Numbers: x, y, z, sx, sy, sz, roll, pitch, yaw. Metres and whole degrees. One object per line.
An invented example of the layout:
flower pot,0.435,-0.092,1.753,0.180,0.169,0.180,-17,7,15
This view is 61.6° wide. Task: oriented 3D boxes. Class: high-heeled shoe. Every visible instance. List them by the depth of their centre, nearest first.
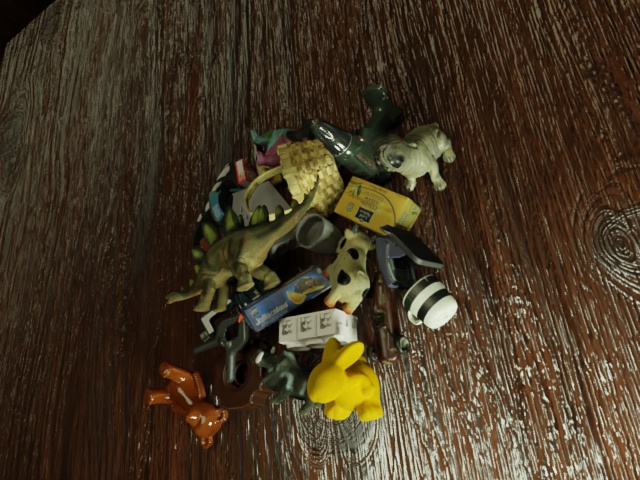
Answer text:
high-heeled shoe,-0.301,-0.108,1.527,0.248,0.086,0.145,-47,43,11

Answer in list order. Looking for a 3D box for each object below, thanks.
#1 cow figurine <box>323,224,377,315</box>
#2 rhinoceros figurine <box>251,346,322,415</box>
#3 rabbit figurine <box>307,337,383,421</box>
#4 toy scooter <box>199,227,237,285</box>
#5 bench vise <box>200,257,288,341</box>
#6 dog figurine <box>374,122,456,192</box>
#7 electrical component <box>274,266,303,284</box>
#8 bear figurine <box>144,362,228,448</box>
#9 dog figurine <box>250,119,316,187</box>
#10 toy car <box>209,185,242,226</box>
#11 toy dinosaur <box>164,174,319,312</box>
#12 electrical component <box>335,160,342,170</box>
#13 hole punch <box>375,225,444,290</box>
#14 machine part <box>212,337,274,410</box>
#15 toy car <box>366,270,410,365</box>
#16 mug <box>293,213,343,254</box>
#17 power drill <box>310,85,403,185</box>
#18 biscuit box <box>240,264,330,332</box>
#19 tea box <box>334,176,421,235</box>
cow figurine,0.067,0.052,1.154,0.127,0.085,0.195,-49,21,27
rhinoceros figurine,-0.068,0.296,1.159,0.191,0.073,0.112,20,103,29
rabbit figurine,0.045,0.275,1.051,0.122,0.173,0.162,2,77,41
toy scooter,-0.245,0.023,1.430,0.184,0.075,0.135,40,97,36
bench vise,-0.197,0.149,1.300,0.241,0.128,0.224,-35,74,-2
dog figurine,0.193,-0.202,1.126,0.121,0.190,0.172,-9,65,33
electrical component,-0.074,0.104,1.255,0.045,0.102,0.078,124,148,-58
bear figurine,-0.320,0.400,1.298,0.120,0.132,0.196,-58,44,9
dog figurine,-0.060,-0.227,1.387,0.219,0.191,0.108,-10,57,-5
toy car,-0.219,-0.080,1.428,0.103,0.162,0.109,-51,51,57
toy dinosaur,-0.173,0.024,1.187,0.471,0.105,0.198,-27,70,21
electrical component,0.071,-0.203,1.324,0.063,0.021,0.094,26,88,40
hole punch,0.168,0.038,1.089,0.092,0.142,0.116,-54,51,25
machine part,-0.182,0.317,1.274,0.179,0.056,0.179,-14,65,33
toy car,0.131,0.154,1.106,0.089,0.053,0.202,-26,58,44
mug,-0.003,-0.004,1.242,0.110,0.107,0.081,-8,65,38
power drill,0.096,-0.251,1.209,0.086,0.231,0.207,-10,47,47
biscuit box,-0.076,0.128,1.199,0.203,0.059,0.063,-31,6,-16
tea box,0.126,-0.067,1.198,0.170,0.068,0.098,26,87,39
